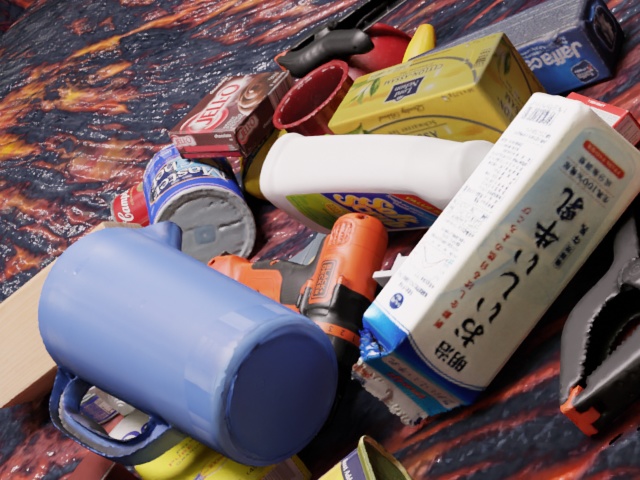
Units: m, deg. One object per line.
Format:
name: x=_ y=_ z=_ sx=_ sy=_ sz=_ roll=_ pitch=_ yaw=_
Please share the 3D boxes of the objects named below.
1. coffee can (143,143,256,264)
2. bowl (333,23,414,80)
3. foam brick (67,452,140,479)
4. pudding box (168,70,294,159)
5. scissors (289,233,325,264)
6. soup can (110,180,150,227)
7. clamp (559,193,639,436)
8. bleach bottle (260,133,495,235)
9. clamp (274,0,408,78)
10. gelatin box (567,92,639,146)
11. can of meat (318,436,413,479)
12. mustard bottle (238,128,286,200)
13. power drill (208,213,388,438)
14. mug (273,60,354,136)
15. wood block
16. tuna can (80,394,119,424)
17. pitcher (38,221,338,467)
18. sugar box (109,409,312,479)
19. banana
coffee can: x=-0.128 y=-0.033 z=1.109 sx=0.103 sy=0.102 sz=0.140 roll=-40 pitch=28 yaw=7
bowl: x=0.033 y=-0.185 z=1.158 sx=0.162 sy=0.055 sz=0.162 roll=-32 pitch=29 yaw=20
foam brick: x=-0.185 y=0.223 z=0.888 sx=0.078 sy=0.053 sz=0.051 roll=-53 pitch=29 yaw=-19
pudding box: x=-0.087 y=-0.128 z=1.092 sx=0.090 sy=0.039 sz=0.113 roll=2 pitch=38 yaw=36
scissors: x=-0.007 y=0.001 z=0.994 sx=0.096 sy=0.016 sz=0.201 roll=-20 pitch=36 yaw=34
soup can: x=-0.182 y=-0.044 z=1.235 sx=0.102 sy=0.068 sz=0.068 roll=-29 pitch=31 yaw=24
clamp: x=0.202 y=0.025 z=0.664 sx=0.210 sy=0.036 sz=0.165 roll=-53 pitch=21 yaw=-12
bleach bottle: x=0.064 y=-0.049 z=0.854 sx=0.251 sy=0.102 sz=0.068 roll=-1 pitch=60 yaw=52
clamp: x=0.023 y=-0.216 z=1.112 sx=0.172 sy=0.039 sz=0.120 roll=-8 pitch=31 yaw=51
gelatin box: x=0.190 y=-0.065 z=0.811 sx=0.089 sy=0.030 sz=0.073 roll=-48 pitch=28 yaw=-1
can of meat: x=0.020 y=0.186 z=0.661 sx=0.084 sy=0.057 sz=0.102 roll=-41 pitch=27 yaw=11
mustard bottle: x=-0.050 y=-0.096 z=1.137 sx=0.096 sy=0.058 sz=0.191 roll=-54 pitch=25 yaw=20
power drill: x=-0.034 y=0.072 z=0.874 sx=0.188 sy=0.057 sz=0.184 roll=-7 pitch=55 yaw=45
mug: x=0.007 y=-0.108 z=1.056 sx=0.117 sy=0.081 sz=0.093 roll=-50 pitch=28 yaw=-13
wood block: x=-0.259 y=0.077 z=1.112 sx=0.206 sy=0.091 sz=0.090 roll=-37 pitch=-10 yaw=13
tuna can: x=-0.212 y=0.138 z=1.058 sx=0.086 sy=0.033 sz=0.086 roll=-33 pitch=30 yaw=21
pitcher: x=-0.106 y=0.087 z=0.798 sx=0.144 sy=0.149 sz=0.243 roll=-16 pitch=22 yaw=-36
sugar box: x=-0.091 y=0.166 z=0.822 sx=0.093 sy=0.048 sz=0.176 roll=-41 pitch=34 yaw=-16
banana: x=0.070 y=-0.126 z=1.016 sx=0.037 sy=0.069 sz=0.197 roll=13 pitch=49 yaw=30
